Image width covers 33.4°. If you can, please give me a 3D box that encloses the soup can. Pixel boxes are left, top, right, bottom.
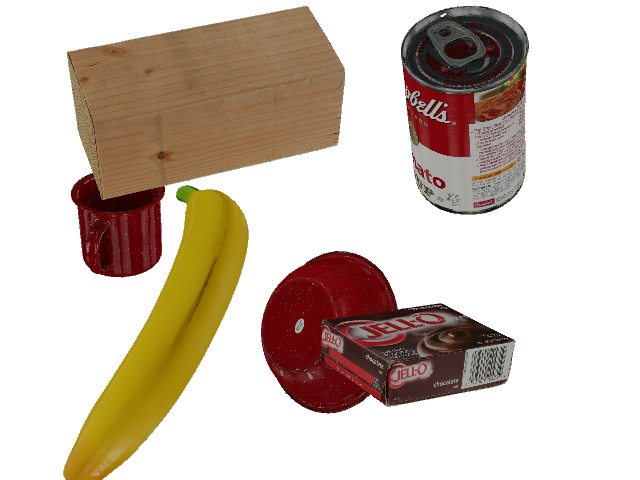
[{"bbox_3d":[0.083,-0.072,0.606,0.068,0.068,0.102,0,-39,10],"label":"soup can"}]

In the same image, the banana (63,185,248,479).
[{"bbox_3d":[-0.079,0.041,0.576,0.037,0.197,0.070,35,-38,-22],"label":"banana"}]

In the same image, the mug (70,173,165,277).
[{"bbox_3d":[-0.206,-0.010,1.076,0.093,0.081,0.117,8,33,8],"label":"mug"}]

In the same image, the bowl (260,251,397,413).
[{"bbox_3d":[-0.005,0.085,1.036,0.162,0.162,0.055,0,-11,39],"label":"bowl"}]

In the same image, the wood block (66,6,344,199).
[{"bbox_3d":[-0.093,-0.115,0.882,0.205,0.090,0.091,-14,-37,-16],"label":"wood block"}]

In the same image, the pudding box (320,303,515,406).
[{"bbox_3d":[0.069,0.080,0.777,0.113,0.039,0.090,-3,17,-31],"label":"pudding box"}]
